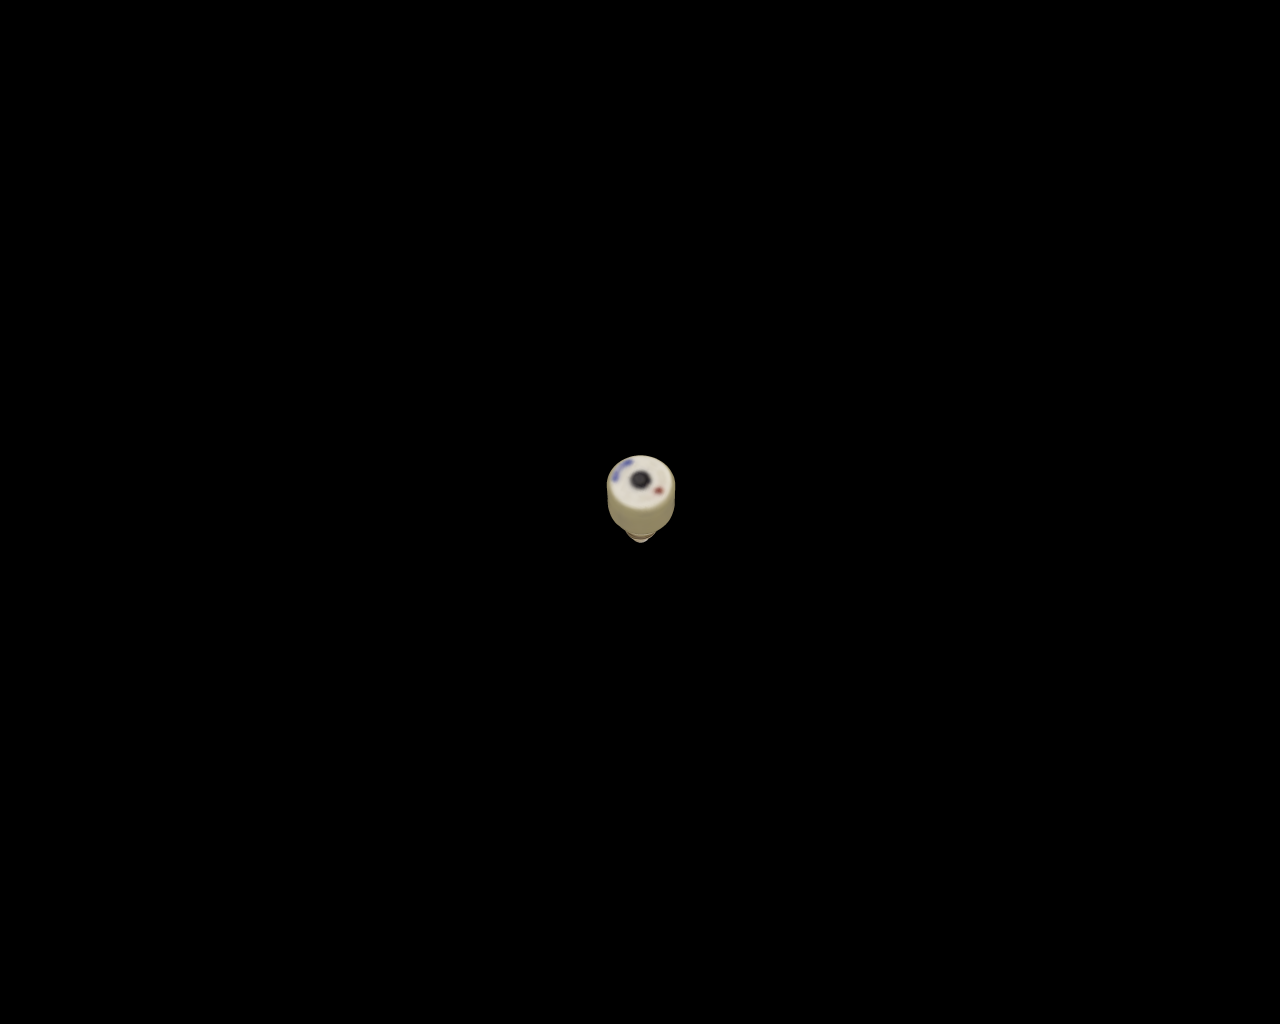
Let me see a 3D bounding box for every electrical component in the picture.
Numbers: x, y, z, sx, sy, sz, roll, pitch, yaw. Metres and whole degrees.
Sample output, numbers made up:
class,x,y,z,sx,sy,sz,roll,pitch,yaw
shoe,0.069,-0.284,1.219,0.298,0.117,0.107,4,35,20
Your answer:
class,x,y,z,sx,sy,sz,roll,pitch,yaw
electrical component,0.001,-0.003,0.650,0.040,0.040,0.078,0,-28,0
